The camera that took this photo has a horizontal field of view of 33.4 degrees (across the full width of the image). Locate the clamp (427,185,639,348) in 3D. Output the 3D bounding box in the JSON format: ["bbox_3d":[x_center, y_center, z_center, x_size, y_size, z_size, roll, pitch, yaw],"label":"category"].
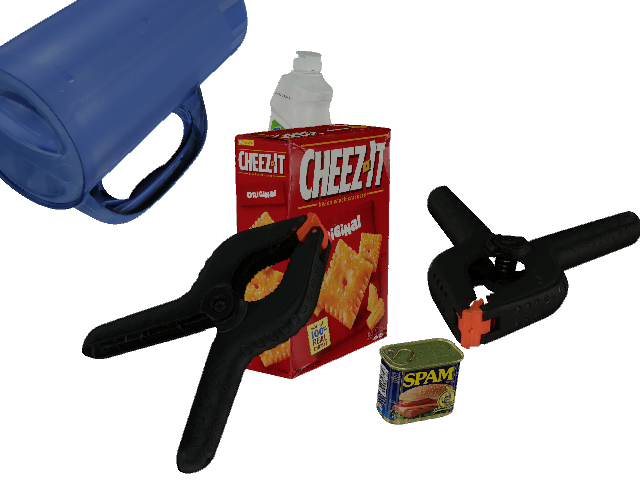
[{"bbox_3d":[0.124,0.012,0.761,0.165,0.036,0.209,12,28,26],"label":"clamp"}]

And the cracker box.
[{"bbox_3d":[-0.002,0.004,0.995,0.072,0.214,0.163,9,14,35],"label":"cracker box"}]

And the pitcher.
[{"bbox_3d":[-0.162,-0.136,0.882,0.145,0.149,0.242,20,48,27],"label":"pitcher"}]

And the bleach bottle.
[{"bbox_3d":[-0.020,-0.080,1.178,0.067,0.251,0.103,-9,24,-39],"label":"bleach bottle"}]

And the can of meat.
[{"bbox_3d":[0.121,0.175,1.322,0.102,0.084,0.057,-6,26,-21],"label":"can of meat"}]

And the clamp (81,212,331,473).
[{"bbox_3d":[-0.055,0.057,0.655,0.171,0.120,0.039,-38,-24,1],"label":"clamp"}]
